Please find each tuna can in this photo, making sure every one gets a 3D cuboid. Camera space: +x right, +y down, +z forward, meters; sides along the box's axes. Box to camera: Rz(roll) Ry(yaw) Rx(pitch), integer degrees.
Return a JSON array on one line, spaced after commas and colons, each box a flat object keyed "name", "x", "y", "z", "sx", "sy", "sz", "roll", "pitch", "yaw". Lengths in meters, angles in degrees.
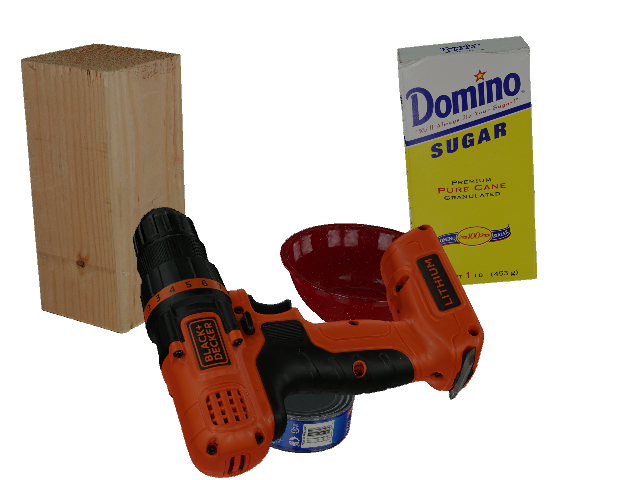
[{"name": "tuna can", "x": -0.017, "y": 0.128, "z": 0.830, "sx": 0.086, "sy": 0.034, "sz": 0.086, "roll": 5, "pitch": 23, "yaw": -2}]

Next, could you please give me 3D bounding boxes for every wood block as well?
[{"name": "wood block", "x": -0.169, "y": -0.044, "z": 0.849, "sx": 0.091, "sy": 0.206, "sz": 0.090, "roll": 12, "pitch": 23, "yaw": 28}]

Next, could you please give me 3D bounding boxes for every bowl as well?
[{"name": "bowl", "x": 0.040, "y": 0.041, "z": 1.005, "sx": 0.162, "sy": 0.055, "sz": 0.162, "roll": 5, "pitch": 24, "yaw": -2}]

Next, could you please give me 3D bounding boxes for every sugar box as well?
[{"name": "sugar box", "x": 0.108, "y": -0.055, "z": 0.782, "sx": 0.093, "sy": 0.176, "sz": 0.048, "roll": -6, "pitch": 23, "yaw": 4}]

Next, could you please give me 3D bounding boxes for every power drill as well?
[{"name": "power drill", "x": -0.011, "y": 0.043, "z": 0.644, "sx": 0.187, "sy": 0.184, "sz": 0.057, "roll": -10, "pitch": -36, "yaw": -16}]
